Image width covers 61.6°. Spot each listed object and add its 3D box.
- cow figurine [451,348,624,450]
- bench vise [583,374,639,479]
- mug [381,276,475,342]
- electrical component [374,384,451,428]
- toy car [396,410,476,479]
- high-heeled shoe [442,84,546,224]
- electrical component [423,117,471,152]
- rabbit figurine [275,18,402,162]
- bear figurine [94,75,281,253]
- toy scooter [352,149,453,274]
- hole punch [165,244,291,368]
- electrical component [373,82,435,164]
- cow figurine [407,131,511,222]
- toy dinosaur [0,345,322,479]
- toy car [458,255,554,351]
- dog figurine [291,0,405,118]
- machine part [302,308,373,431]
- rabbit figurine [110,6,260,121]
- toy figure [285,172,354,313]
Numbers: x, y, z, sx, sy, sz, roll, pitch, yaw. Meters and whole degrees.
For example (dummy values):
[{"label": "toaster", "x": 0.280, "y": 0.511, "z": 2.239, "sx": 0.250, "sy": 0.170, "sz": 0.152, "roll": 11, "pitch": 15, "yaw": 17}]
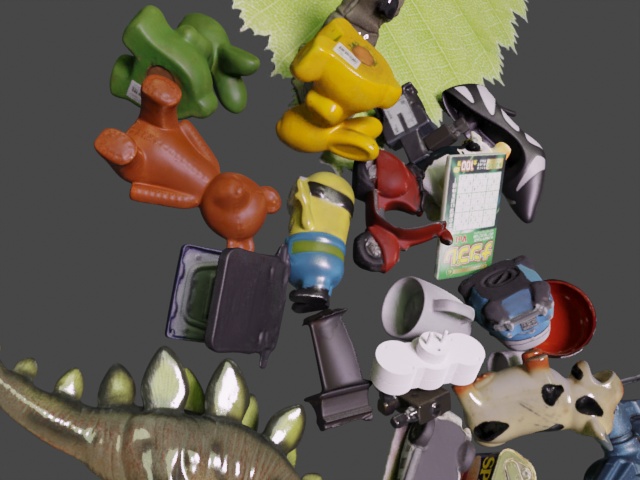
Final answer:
[{"label": "cow figurine", "x": 0.277, "y": 0.205, "z": 0.672, "sx": 0.195, "sy": 0.085, "sz": 0.127, "roll": -20, "pitch": 86, "yaw": 11}, {"label": "bench vise", "x": 0.388, "y": 0.306, "z": 0.696, "sx": 0.240, "sy": 0.129, "sz": 0.223, "roll": -16, "pitch": 88, "yaw": -44}, {"label": "mug", "x": 0.153, "y": 0.096, "z": 0.696, "sx": 0.107, "sy": 0.109, "sz": 0.081, "roll": 21, "pitch": 61, "yaw": -31}, {"label": "electrical component", "x": 0.113, "y": 0.185, "z": 0.658, "sx": 0.102, "sy": 0.078, "sz": 0.045, "roll": -13, "pitch": 103, "yaw": -24}, {"label": "toy car", "x": 0.120, "y": 0.290, "z": 0.622, "sx": 0.073, "sy": 0.056, "sz": 0.202, "roll": 32, "pitch": 57, "yaw": -2}, {"label": "high-heeled shoe", "x": 0.276, "y": -0.148, "z": 0.874, "sx": 0.145, "sy": 0.086, "sz": 0.249, "roll": 8, "pitch": 61, "yaw": -18}, {"label": "electrical component", "x": 0.190, "y": -0.157, "z": 0.843, "sx": 0.021, "sy": 0.094, "sz": 0.063, "roll": 61, "pitch": 21, "yaw": 12}, {"label": "rabbit figurine", "x": 0.017, "y": -0.177, "z": 0.712, "sx": 0.162, "sy": 0.173, "sz": 0.122, "roll": 34, "pitch": 38, "yaw": -19}, {"label": "bear figurine", "x": -0.138, "y": -0.070, "z": 0.615, "sx": 0.196, "sy": 0.132, "sz": 0.120, "roll": 34, "pitch": 69, "yaw": -2}, {"label": "toy scooter", "x": 0.112, "y": -0.041, "z": 0.737, "sx": 0.135, "sy": 0.075, "sz": 0.184, "roll": 1, "pitch": 67, "yaw": -3}, {"label": "hole punch", "x": -0.101, "y": 0.065, "z": 0.594, "sx": 0.115, "sy": 0.092, "sz": 0.142, "roll": 19, "pitch": 75, "yaw": -52}, {"label": "electrical component", "x": 0.133, "y": -0.168, "z": 0.808, "sx": 0.119, "sy": 0.075, "sz": 0.047, "roll": 65, "pitch": 19, "yaw": 15}, {"label": "cow figurine", "x": 0.205, "y": -0.111, "z": 0.815, "sx": 0.167, "sy": 0.068, "sz": 0.098, "roll": -35, "pitch": 71, "yaw": -18}, {"label": "toy dinosaur", "x": -0.133, "y": 0.213, "z": 0.511, "sx": 0.471, "sy": 0.105, "sz": 0.198, "roll": 30, "pitch": 51, "yaw": -21}, {"label": "toy car", "x": 0.262, "y": 0.094, "z": 0.725, "sx": 0.109, "sy": 0.162, "sz": 0.102, "roll": -27, "pitch": 106, "yaw": 6}, {"label": "dog figurine", "x": 0.048, "y": -0.265, "z": 0.748, "sx": 0.121, "sy": 0.190, "sz": 0.172, "roll": 1, "pitch": 70, "yaw": -25}, {"label": "machine part", "x": 0.017, "y": 0.151, "z": 0.643, "sx": 0.084, "sy": 0.039, "sz": 0.139, "roll": -4, "pitch": 72, "yaw": -22}, {"label": "rabbit figurine", "x": -0.157, "y": -0.236, "z": 0.685, "sx": 0.159, "sy": 0.121, "sz": 0.170, "roll": 25, "pitch": 45, "yaw": -7}, {"label": "toy figure", "x": -0.002, "y": 0.000, "z": 0.674, "sx": 0.089, "sy": 0.082, "sz": 0.180, "roll": 11, "pitch": 62, "yaw": -21}]
